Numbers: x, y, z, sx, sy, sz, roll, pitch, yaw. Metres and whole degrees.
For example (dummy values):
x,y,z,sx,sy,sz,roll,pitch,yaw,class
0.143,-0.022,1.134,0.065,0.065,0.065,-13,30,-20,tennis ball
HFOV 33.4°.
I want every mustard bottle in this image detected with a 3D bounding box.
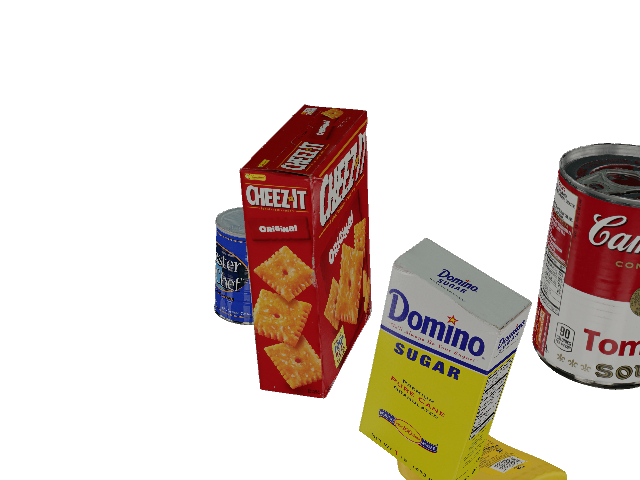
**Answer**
x,y,z,sx,sy,sz,roll,pitch,yaw,class
0.130,0.210,1.011,0.096,0.058,0.192,-15,24,-37,mustard bottle

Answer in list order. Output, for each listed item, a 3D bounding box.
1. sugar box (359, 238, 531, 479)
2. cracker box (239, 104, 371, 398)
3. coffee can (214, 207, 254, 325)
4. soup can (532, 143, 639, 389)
x,y,z,sx,sy,sz,roll,pitch,yaw,class
0.084,0.094,0.767,0.093,0.176,0.048,33,47,28,sugar box
-0.005,0.006,0.955,0.072,0.214,0.164,6,28,17,cracker box
-0.099,0.035,1.522,0.103,0.140,0.103,3,23,-1,coffee can
0.143,0.012,0.519,0.068,0.102,0.068,2,27,-1,soup can
